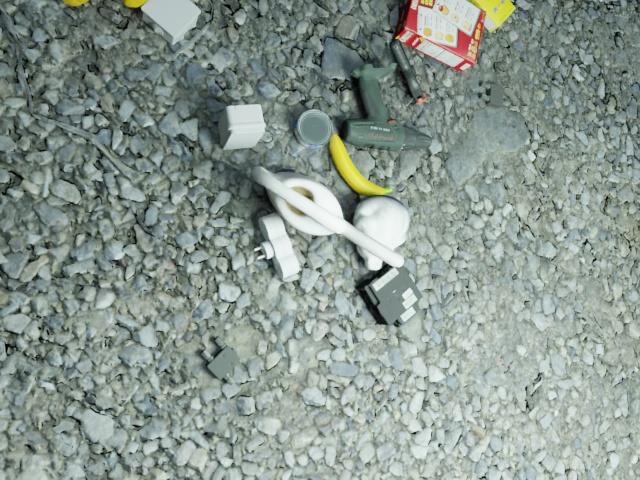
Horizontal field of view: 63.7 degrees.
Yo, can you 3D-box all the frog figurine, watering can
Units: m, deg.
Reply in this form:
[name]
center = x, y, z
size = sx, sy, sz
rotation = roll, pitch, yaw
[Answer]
[frog figurine]
center = 0.131, -0.017, 1.156
size = 0.136, 0.122, 0.162
rotation = 32, 60, -34
[watering can]
center = 0.003, -0.053, 1.062
size = 0.345, 0.226, 0.104
rotation = 32, 95, -17
